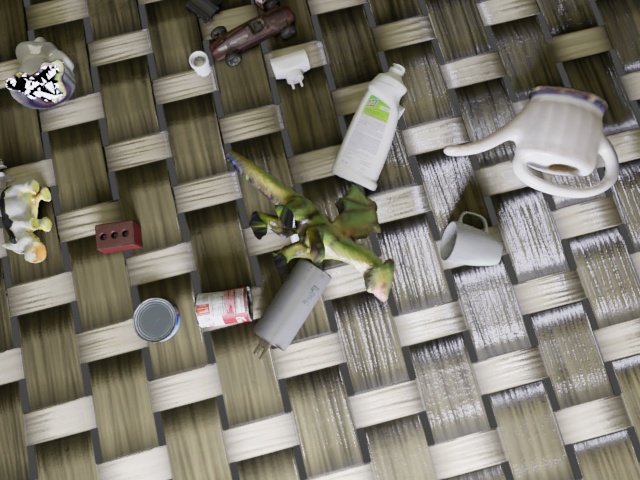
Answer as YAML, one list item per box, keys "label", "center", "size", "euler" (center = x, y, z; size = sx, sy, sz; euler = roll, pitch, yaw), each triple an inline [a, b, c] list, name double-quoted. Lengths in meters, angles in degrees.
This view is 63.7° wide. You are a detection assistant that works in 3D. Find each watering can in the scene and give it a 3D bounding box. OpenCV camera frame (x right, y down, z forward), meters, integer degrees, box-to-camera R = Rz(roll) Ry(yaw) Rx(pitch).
- label: "watering can"
  center: [0.442, -0.214, 1.048]
  size: [0.348, 0.103, 0.226]
  euler: [17, 79, 3]

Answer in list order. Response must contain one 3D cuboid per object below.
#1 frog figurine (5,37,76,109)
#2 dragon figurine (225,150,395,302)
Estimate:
- label: "frog figurine"
  center: [-0.599, -0.358, 1.105]
  size: [0.137, 0.120, 0.162]
  euler: [-41, 46, 2]
- label: "dragon figurine"
  center: [0.003, -0.051, 1.007]
  size: [0.244, 0.119, 0.416]
  euler: [-15, 61, -37]
